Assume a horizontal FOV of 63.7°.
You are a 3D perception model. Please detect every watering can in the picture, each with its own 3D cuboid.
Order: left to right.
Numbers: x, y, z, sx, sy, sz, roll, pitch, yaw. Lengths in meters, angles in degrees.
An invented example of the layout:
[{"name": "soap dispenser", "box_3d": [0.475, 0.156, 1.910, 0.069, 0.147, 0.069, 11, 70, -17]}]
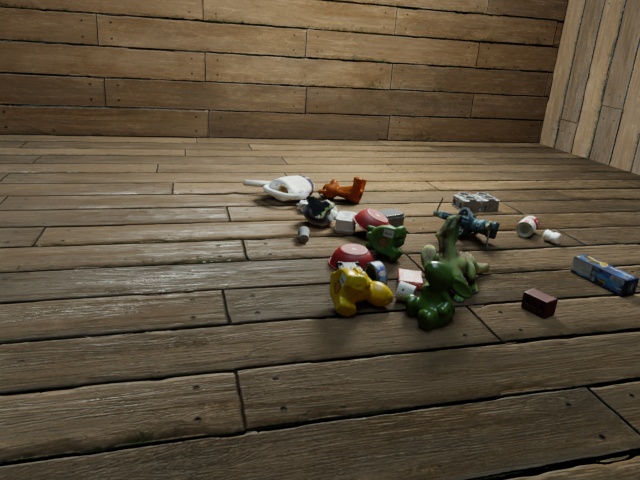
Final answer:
[{"name": "watering can", "box_3d": [-0.175, -0.245, 2.353, 0.350, 0.102, 0.226, 21, 26, 38]}]

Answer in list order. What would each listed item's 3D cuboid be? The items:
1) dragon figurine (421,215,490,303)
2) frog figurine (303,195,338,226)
[{"name": "dragon figurine", "box_3d": [0.416, 0.042, 1.552, 0.123, 0.239, 0.414, 14, 24, 39]}, {"name": "frog figurine", "box_3d": [0.006, -0.104, 2.073, 0.137, 0.124, 0.157, -1, -17, 10]}]
